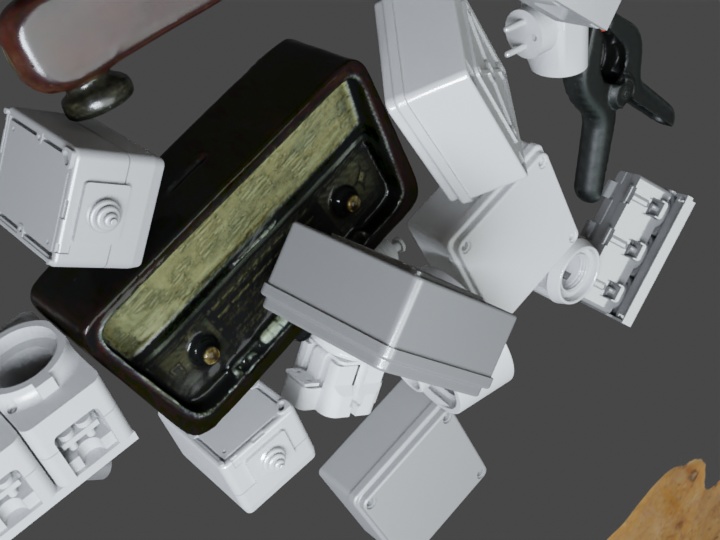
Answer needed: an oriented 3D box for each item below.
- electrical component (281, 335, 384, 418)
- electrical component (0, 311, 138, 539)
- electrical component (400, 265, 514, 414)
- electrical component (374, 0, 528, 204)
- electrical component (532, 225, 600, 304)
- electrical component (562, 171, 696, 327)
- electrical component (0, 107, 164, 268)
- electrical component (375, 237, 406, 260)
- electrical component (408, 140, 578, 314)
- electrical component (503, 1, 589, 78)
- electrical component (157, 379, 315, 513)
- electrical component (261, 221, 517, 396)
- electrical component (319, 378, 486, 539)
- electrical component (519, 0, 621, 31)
[{"bbox_3d":[-0.014,0.067,0.773,0.078,0.058,0.057,1,114,-44],"label":"electrical component"},{"bbox_3d":[-0.212,0.097,0.577,0.150,0.089,0.061,-38,134,-22],"label":"electrical component"},{"bbox_3d":[0.056,0.057,0.801,0.060,0.108,0.108,-37,133,-15],"label":"electrical component"},{"bbox_3d":[0.060,-0.119,0.700,0.056,0.108,0.108,-20,140,19],"label":"electrical component"},{"bbox_3d":[0.163,-0.006,0.900,0.078,0.057,0.058,-52,137,-9],"label":"electrical component"},{"bbox_3d":[0.232,-0.021,0.948,0.063,0.079,0.121,26,94,-18],"label":"electrical component"},{"bbox_3d":[-0.143,-0.041,0.562,0.061,0.096,0.061,2,111,-44],"label":"electrical component"},{"bbox_3d":[0.000,0.000,0.762,0.078,0.040,0.040,-33,131,-27],"label":"electrical component"},{"bbox_3d":[0.105,-0.031,0.832,0.108,0.056,0.108,-47,136,-14],"label":"electrical component"},{"bbox_3d":[0.134,-0.179,0.789,0.079,0.043,0.077,-29,129,-29],"label":"electrical component"},{"bbox_3d":[-0.076,0.112,0.709,0.062,0.096,0.061,-40,133,-21],"label":"electrical component"},{"bbox_3d":[0.017,0.023,0.636,0.109,0.109,0.056,21,93,-49],"label":"electrical component"},{"bbox_3d":[0.037,0.163,0.874,0.108,0.056,0.108,-46,136,-15],"label":"electrical component"},{"bbox_3d":[0.108,-0.229,0.692,0.150,0.062,0.089,20,98,-30],"label":"electrical component"}]
